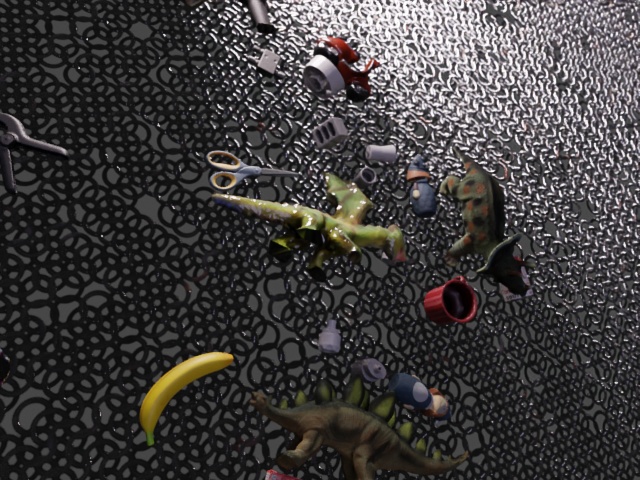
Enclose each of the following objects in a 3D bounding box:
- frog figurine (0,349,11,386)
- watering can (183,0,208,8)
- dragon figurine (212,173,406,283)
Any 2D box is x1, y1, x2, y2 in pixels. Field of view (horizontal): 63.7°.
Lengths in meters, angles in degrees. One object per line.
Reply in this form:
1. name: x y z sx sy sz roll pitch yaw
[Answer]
1. frog figurine: -0.553 0.190 0.738 0.159 0.120 0.140 2 38 -14
2. watering can: -0.290 -0.662 1.168 0.224 0.102 0.354 42 60 -6
3. dragon figurine: 0.003 -0.055 1.090 0.411 0.119 0.248 31 44 2
